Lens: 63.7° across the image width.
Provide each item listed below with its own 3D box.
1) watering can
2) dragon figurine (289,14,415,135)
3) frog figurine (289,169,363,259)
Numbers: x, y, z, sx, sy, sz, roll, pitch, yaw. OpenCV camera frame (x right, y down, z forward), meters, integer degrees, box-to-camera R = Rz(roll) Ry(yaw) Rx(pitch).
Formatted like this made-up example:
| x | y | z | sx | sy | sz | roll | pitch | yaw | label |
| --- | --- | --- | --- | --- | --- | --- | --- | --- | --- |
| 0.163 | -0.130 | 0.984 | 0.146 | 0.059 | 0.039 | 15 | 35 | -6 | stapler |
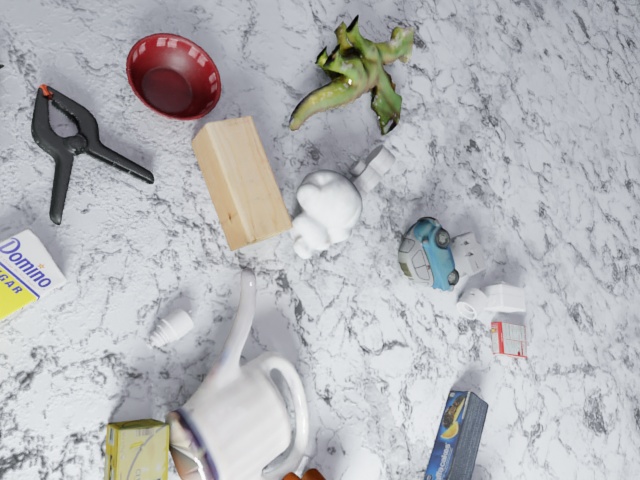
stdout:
| x | y | z | sx | sy | sz | roll | pitch | yaw | label |
| --- | --- | --- | --- | --- | --- | --- | --- | --- | --- |
| -0.128 | 0.235 | 0.768 | 0.227 | 0.104 | 0.344 | -26 | 106 | -36 | watering can |
| 0.098 | -0.328 | 1.107 | 0.240 | 0.122 | 0.416 | 38 | 68 | -27 | dragon figurine |
| 0.003 | -0.048 | 0.945 | 0.135 | 0.122 | 0.163 | 60 | 41 | -27 | frog figurine |
